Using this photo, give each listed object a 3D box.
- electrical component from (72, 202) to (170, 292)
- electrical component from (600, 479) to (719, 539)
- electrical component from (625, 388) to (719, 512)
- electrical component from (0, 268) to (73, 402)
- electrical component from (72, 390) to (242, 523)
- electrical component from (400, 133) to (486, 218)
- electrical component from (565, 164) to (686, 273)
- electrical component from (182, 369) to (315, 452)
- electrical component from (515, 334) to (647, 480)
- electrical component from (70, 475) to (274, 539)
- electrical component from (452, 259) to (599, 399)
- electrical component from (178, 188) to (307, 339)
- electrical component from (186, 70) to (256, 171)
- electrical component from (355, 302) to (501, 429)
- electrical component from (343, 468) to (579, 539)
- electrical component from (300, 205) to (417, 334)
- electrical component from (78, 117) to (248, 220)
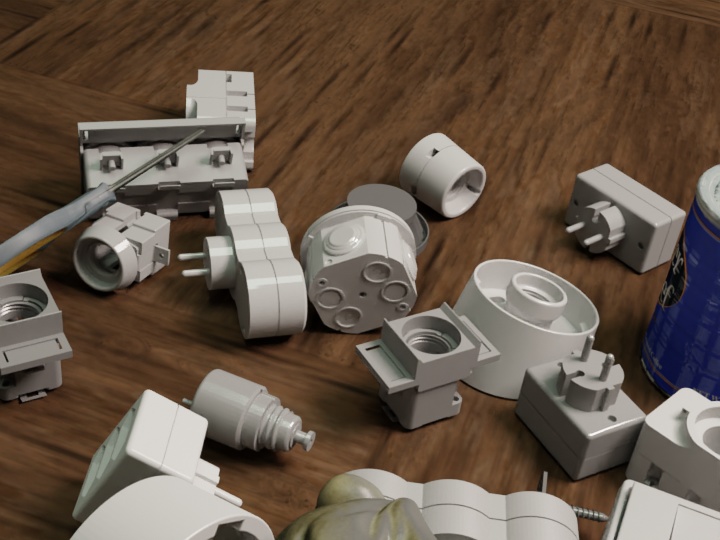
[{"bbox_3d":[-0.167,-0.015,0.750,0.066,0.048,0.055,19,30,15],"label":"electrical component"},{"bbox_3d":[0.156,0.156,0.565,0.062,0.061,0.096,19,38,15],"label":"electrical component"},{"bbox_3d":[0.212,0.116,0.633,0.050,0.055,0.089,-26,48,-37],"label":"electrical component"},{"bbox_3d":[-0.206,0.041,0.652,0.042,0.063,0.081,-14,41,-25],"label":"electrical component"},{"bbox_3d":[-0.101,0.115,0.578,0.077,0.065,0.047,31,32,-17],"label":"electrical component"},{"bbox_3d":[0.068,-0.075,0.865,0.055,0.055,0.047,-24,50,-35],"label":"electrical component"},{"bbox_3d":[0.194,-0.036,0.841,0.076,0.047,0.083,-21,45,-33],"label":"electrical component"},{"bbox_3d":[-0.064,0.087,0.634,0.078,0.040,0.040,19,38,15],"label":"electrical component"},{"bbox_3d":[0.138,0.075,0.658,0.047,0.076,0.065,-13,41,-26],"label":"electrical component"},{"bbox_3d":[-0.097,0.147,0.497,0.060,0.108,0.108,25,40,31],"label":"electrical component"},{"bbox_3d":[0.110,0.039,0.732,0.099,0.064,0.099,15,28,-8],"label":"electrical component"},{"bbox_3d":[-0.088,-0.006,0.745,0.074,0.052,0.138,-5,38,-16],"label":"electrical component"},{"bbox_3d":[-0.118,-0.127,0.904,0.056,0.050,0.089,1,37,-9],"label":"electrical component"},{"bbox_3d":[0.041,0.061,0.669,0.081,0.063,0.042,-13,40,-26],"label":"electrical component"},{"bbox_3d":[0.046,0.152,0.557,0.138,0.052,0.073,8,37,0],"label":"electrical component"},{"bbox_3d":[0.000,0.000,0.732,0.080,0.080,0.051,2,42,-8],"label":"electrical component"},{"bbox_3d":[-0.149,-0.076,0.818,0.121,0.078,0.063,-5,60,-16],"label":"electrical component"}]
